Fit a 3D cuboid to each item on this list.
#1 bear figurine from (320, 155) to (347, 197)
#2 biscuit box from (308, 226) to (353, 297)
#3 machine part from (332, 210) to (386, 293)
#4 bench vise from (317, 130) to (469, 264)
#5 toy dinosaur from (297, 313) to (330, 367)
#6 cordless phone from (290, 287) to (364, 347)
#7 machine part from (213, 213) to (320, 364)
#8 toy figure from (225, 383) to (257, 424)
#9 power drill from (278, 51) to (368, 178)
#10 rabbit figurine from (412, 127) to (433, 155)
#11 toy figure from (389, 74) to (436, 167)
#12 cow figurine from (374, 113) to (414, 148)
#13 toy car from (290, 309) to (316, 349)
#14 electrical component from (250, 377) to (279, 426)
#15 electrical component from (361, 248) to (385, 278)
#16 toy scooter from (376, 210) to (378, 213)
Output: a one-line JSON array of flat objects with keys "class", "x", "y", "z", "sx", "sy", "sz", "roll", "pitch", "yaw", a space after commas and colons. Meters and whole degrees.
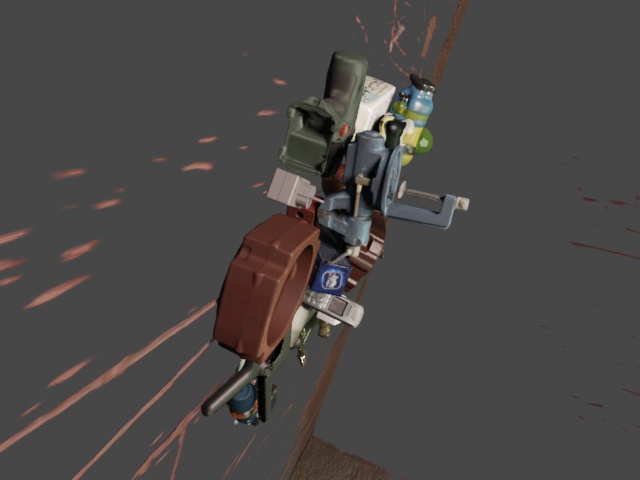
[{"class": "bear figurine", "x": 0.063, "y": -0.131, "z": 1.143, "sx": 0.196, "sy": 0.132, "sz": 0.120, "roll": -31, "pitch": 104, "yaw": -31}, {"class": "biscuit box", "x": 0.001, "y": 0.031, "z": 1.000, "sx": 0.203, "sy": 0.063, "sz": 0.059, "roll": -116, "pitch": -138, "yaw": -66}, {"class": "machine part", "x": 0.061, "y": 0.016, "z": 1.062, "sx": 0.179, "sy": 0.056, "sz": 0.179, "roll": -52, "pitch": -161, "yaw": 26}, {"class": "bench vise", "x": 0.120, "y": -0.060, "z": 0.894, "sx": 0.129, "sy": 0.241, "sz": 0.223, "roll": -24, "pitch": 126, "yaw": -73}, {"class": "toy dinosaur", "x": 0.018, "y": 0.070, "z": 1.288, "sx": 0.198, "sy": 0.105, "sz": 0.471, "roll": 74, "pitch": 30, "yaw": -66}, {"class": "cordless phone", "x": -0.019, "y": 0.147, "z": 1.025, "sx": 0.088, "sy": 0.184, "sz": 0.146, "roll": 102, "pitch": 13, "yaw": -59}, {"class": "machine part", "x": -0.081, "y": 0.071, "z": 0.838, "sx": 0.201, "sy": 0.087, "sz": 0.201, "roll": -44, "pitch": 155, "yaw": -65}, {"class": "toy figure", "x": -0.146, "y": 0.315, "z": 1.042, "sx": 0.154, "sy": 0.064, "sz": 0.058, "roll": 93, "pitch": 8, "yaw": -55}, {"class": "power drill", "x": 0.011, "y": -0.170, "z": 0.848, "sx": 0.207, "sy": 0.086, "sz": 0.231, "roll": -45, "pitch": 155, "yaw": -55}, {"class": "rabbit figurine", "x": 0.183, "y": -0.246, "z": 1.220, "sx": 0.159, "sy": 0.170, "sz": 0.121, "roll": -102, "pitch": -152, "yaw": -75}, {"class": "toy figure", "x": 0.171, "y": -0.233, "z": 1.074, "sx": 0.089, "sy": 0.082, "sz": 0.180, "roll": -92, "pitch": -157, "yaw": -55}, {"class": "cow figurine", "x": 0.113, "y": -0.156, "z": 1.016, "sx": 0.098, "sy": 0.068, "sz": 0.167, "roll": -30, "pitch": 144, "yaw": -66}, {"class": "toy car", "x": -0.036, "y": 0.139, "z": 1.128, "sx": 0.202, "sy": 0.053, "sz": 0.089, "roll": -50, "pitch": 128, "yaw": -11}, {"class": "electrical component", "x": -0.132, "y": 0.346, "z": 1.144, "sx": 0.048, "sy": 0.075, "sz": 0.119, "roll": -58, "pitch": 161, "yaw": -44}, {"class": "electrical component", "x": 0.121, "y": 0.053, "z": 1.336, "sx": 0.102, "sy": 0.045, "sz": 0.078, "roll": -51, "pitch": -160, "yaw": 37}, {"class": "toy scooter", "x": 0.103, "y": -0.020, "z": 1.257, "sx": 0.135, "sy": 0.075, "sz": 0.183, "roll": -54, "pitch": 147, "yaw": -61}]
